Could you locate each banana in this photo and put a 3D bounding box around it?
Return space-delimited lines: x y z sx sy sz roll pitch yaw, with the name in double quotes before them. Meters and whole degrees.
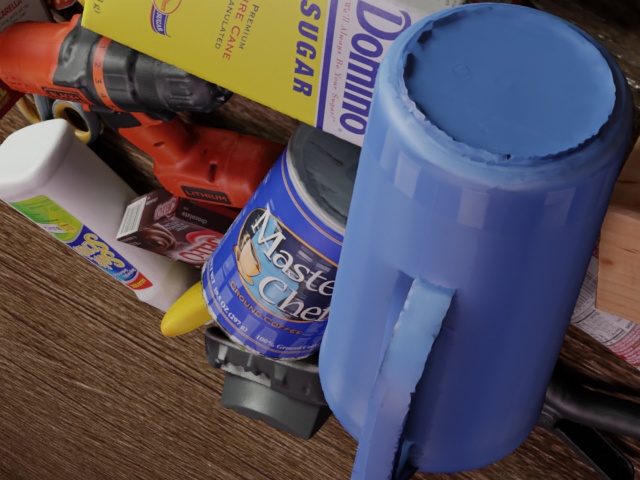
"banana" -0.085 0.053 0.895 0.037 0.069 0.198 48 160 -15

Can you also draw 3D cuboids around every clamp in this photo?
"clamp" 0.182 0.132 0.819 0.172 0.039 0.120 27 146 23

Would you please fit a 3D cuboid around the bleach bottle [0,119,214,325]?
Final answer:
"bleach bottle" -0.173 -0.002 0.949 0.103 0.068 0.250 -4 142 45

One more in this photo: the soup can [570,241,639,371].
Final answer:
"soup can" 0.181 0.032 0.631 0.102 0.068 0.069 35 152 0

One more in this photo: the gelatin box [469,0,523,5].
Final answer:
"gelatin box" 0.049 -0.133 0.555 0.089 0.030 0.073 39 152 -16

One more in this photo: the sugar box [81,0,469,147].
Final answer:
"sugar box" -0.024 -0.115 0.530 0.176 0.048 0.093 24 137 -1

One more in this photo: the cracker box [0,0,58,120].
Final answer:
"cracker box" -0.274 -0.157 0.675 0.072 0.164 0.213 13 146 33

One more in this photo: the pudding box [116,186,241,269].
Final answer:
"pudding box" -0.101 -0.010 0.868 0.089 0.039 0.114 22 162 -29

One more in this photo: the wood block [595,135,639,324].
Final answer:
"wood block" 0.247 0.012 0.507 0.206 0.090 0.090 20 149 25

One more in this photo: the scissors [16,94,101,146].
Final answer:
"scissors" -0.214 -0.074 0.944 0.096 0.016 0.201 18 148 27

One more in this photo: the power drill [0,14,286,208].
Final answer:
"power drill" -0.095 -0.082 0.703 0.185 0.057 0.187 14 165 33

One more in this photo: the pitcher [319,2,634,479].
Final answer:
"pitcher" 0.067 0.015 0.525 0.243 0.145 0.149 94 158 -53

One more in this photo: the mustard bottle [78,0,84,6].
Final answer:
"mustard bottle" -0.088 -0.161 0.628 0.192 0.058 0.096 4 147 44

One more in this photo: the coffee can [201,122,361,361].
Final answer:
"coffee can" -0.005 0.001 0.702 0.103 0.102 0.141 36 132 -3
